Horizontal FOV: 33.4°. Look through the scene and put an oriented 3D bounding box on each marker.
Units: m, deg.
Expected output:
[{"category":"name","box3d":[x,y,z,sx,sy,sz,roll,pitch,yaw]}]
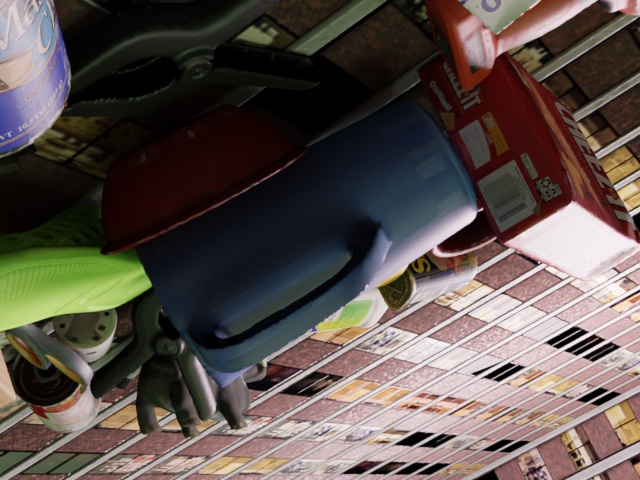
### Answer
[{"category":"marker","box3d":[-0.188,0.124,1.117,0.020,0.020,0.121,-4,150,-39]}]

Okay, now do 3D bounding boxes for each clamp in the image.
[{"category":"clamp","box3d":[-0.079,-0.119,0.684,0.210,0.036,0.164,-22,159,-9]},{"category":"clamp","box3d":[-0.150,0.093,0.985,0.120,0.039,0.171,3,116,-10]}]

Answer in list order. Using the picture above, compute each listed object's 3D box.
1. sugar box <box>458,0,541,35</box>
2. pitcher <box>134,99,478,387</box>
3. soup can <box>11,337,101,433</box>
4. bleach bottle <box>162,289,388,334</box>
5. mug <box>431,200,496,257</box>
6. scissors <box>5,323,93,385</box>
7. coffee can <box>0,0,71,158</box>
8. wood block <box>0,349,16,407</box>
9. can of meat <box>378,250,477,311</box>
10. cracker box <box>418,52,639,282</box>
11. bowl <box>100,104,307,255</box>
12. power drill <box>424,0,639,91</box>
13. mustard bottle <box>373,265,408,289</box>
[{"category":"sugar box","box3d":[0.085,-0.197,0.610,0.093,0.048,0.176,-38,137,24]},{"category":"pitcher","box3d":[-0.005,0.001,0.799,0.243,0.149,0.145,-31,161,-1]},{"category":"soup can","box3d":[-0.253,0.142,1.032,0.068,0.068,0.102,-20,157,-9]},{"category":"bleach bottle","box3d":[-0.052,0.066,1.076,0.250,0.068,0.103,-10,153,-25]},{"category":"mug","box3d":[0.129,-0.048,0.979,0.093,0.081,0.117,-18,156,-14]},{"category":"scissors","box3d":[-0.241,0.074,0.896,0.016,0.096,0.202,-59,171,-24]},{"category":"coffee can","box3d":[-0.180,-0.115,0.509,0.102,0.103,0.140,-19,157,-13]},{"category":"wood block","box3d":[-0.311,0.070,0.793,0.090,0.091,0.206,-22,157,-6]},{"category":"can of meat","box3d":[0.093,0.010,1.045,0.083,0.102,0.058,-13,155,-30]},{"category":"cracker box","box3d":[0.182,-0.064,0.892,0.072,0.164,0.213,-32,156,22]},{"category":"bowl","box3d":[-0.092,-0.050,0.743,0.162,0.055,0.162,-26,-170,5]},{"category":"power drill","box3d":[0.166,-0.190,0.742,0.187,0.057,0.184,-25,153,3]},{"category":"mustard bottle","box3d":[-0.017,0.040,0.963,0.191,0.058,0.096,-20,177,-30]}]
